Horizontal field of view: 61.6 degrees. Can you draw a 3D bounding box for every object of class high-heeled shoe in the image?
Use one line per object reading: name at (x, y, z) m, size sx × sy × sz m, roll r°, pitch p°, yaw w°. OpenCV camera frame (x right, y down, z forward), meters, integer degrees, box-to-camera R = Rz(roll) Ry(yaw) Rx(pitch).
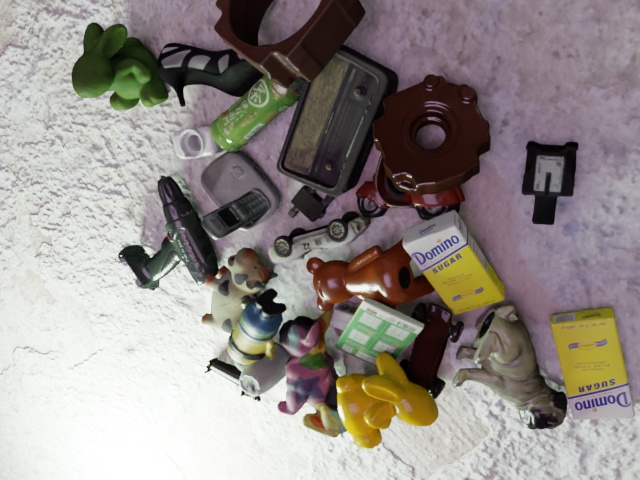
high-heeled shoe at (-0.178, -0.328, 0.960) m, size 0.249 × 0.086 × 0.145 m, roll -19°, pitch 67°, yaw 11°

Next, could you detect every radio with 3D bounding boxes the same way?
radio at (0.028, -0.193, 0.890) m, size 0.131 × 0.073 × 0.229 m, roll 29°, pitch 117°, yaw 14°

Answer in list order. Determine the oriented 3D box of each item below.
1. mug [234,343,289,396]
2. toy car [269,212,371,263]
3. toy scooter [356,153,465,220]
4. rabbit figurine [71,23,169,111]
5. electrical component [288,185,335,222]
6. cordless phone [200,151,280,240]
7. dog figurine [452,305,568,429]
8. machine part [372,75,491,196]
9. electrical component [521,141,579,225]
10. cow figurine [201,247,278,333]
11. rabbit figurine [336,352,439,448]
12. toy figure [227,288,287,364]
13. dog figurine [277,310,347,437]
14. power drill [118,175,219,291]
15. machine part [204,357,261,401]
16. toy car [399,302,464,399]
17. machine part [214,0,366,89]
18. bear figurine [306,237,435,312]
mug at (-0.127, 0.261, 1.099) m, size 0.110 × 0.107 × 0.080 m, roll 30°, pitch 116°, yaw 10°
toy car at (-0.002, -0.003, 0.969) m, size 0.202 × 0.073 × 0.056 m, roll -16°, pitch 96°, yaw 29°
toy scooter at (0.142, -0.102, 0.871) m, size 0.184 × 0.075 × 0.135 m, roll 4°, pitch 106°, yaw 28°
rabbit figurine at (-0.374, -0.310, 0.980) m, size 0.121 × 0.170 × 0.158 m, roll 11°, pitch 112°, yaw 21°
electrical component at (-0.017, -0.065, 0.985) m, size 0.063 × 0.021 × 0.094 m, roll 45°, pitch 119°, yaw 4°
cordless phone at (-0.172, -0.073, 0.961) m, size 0.146 × 0.184 × 0.089 m, roll 50°, pitch 124°, yaw 1°
dog figurine at (0.336, 0.208, 0.875) m, size 0.191 × 0.121 × 0.172 m, roll 26°, pitch 132°, yaw 5°
machine part at (0.166, -0.156, 0.806) m, size 0.180 × 0.056 × 0.179 m, roll -2°, pitch 81°, yaw 14°
electrical component at (0.340, -0.085, 0.798) m, size 0.075 × 0.048 × 0.119 m, roll 3°, pitch 109°, yaw 24°
cow figurine at (-0.161, 0.104, 1.074) m, size 0.127 × 0.085 × 0.194 m, roll 23°, pitch 118°, yaw 16°
rabbit figurine at (0.125, 0.281, 0.963) m, size 0.173 × 0.122 × 0.162 m, roll -2°, pitch 117°, yaw 33°
toy figure at (-0.123, 0.166, 1.021) m, size 0.089 × 0.082 × 0.180 m, roll 3°, pitch 140°, yaw -19°
dog figurine at (0.001, 0.245, 1.036) m, size 0.192 × 0.108 × 0.219 m, roll 21°, pitch 112°, yaw 18°
power drill at (-0.324, 0.004, 1.125) m, size 0.207 × 0.086 × 0.232 m, roll -29°, pitch 97°, yaw 22°
machine part at (-0.186, 0.299, 1.180) m, size 0.139 × 0.039 × 0.084 m, roll 20°, pitch 123°, yaw 16°
toy car at (0.194, 0.194, 0.954) m, size 0.089 × 0.053 × 0.201 m, roll 26°, pitch 123°, yaw 28°
machine part at (-0.047, -0.350, 0.816) m, size 0.201 × 0.087 × 0.202 m, roll -51°, pitch 59°, yaw 8°
bear figurine at (0.082, 0.065, 0.947) m, size 0.196 × 0.132 × 0.120 m, roll -8°, pitch 103°, yaw 45°
